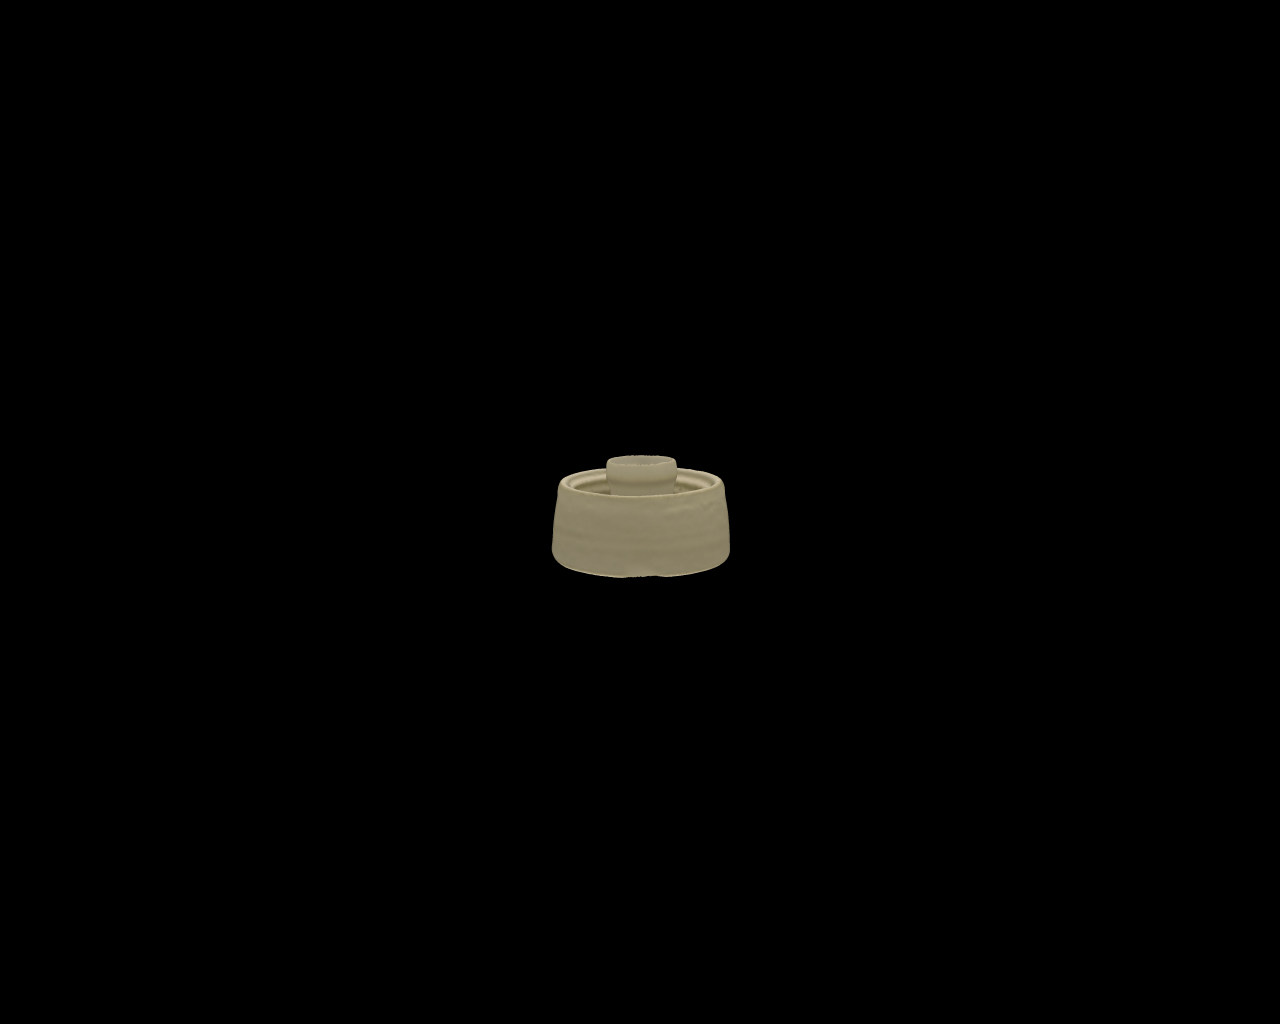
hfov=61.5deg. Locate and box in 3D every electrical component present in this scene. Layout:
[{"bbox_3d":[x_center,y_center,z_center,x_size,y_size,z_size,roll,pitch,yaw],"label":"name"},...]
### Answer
[{"bbox_3d":[0.001,-0.003,0.650,0.108,0.060,0.108,0,12,0],"label":"electrical component"}]
